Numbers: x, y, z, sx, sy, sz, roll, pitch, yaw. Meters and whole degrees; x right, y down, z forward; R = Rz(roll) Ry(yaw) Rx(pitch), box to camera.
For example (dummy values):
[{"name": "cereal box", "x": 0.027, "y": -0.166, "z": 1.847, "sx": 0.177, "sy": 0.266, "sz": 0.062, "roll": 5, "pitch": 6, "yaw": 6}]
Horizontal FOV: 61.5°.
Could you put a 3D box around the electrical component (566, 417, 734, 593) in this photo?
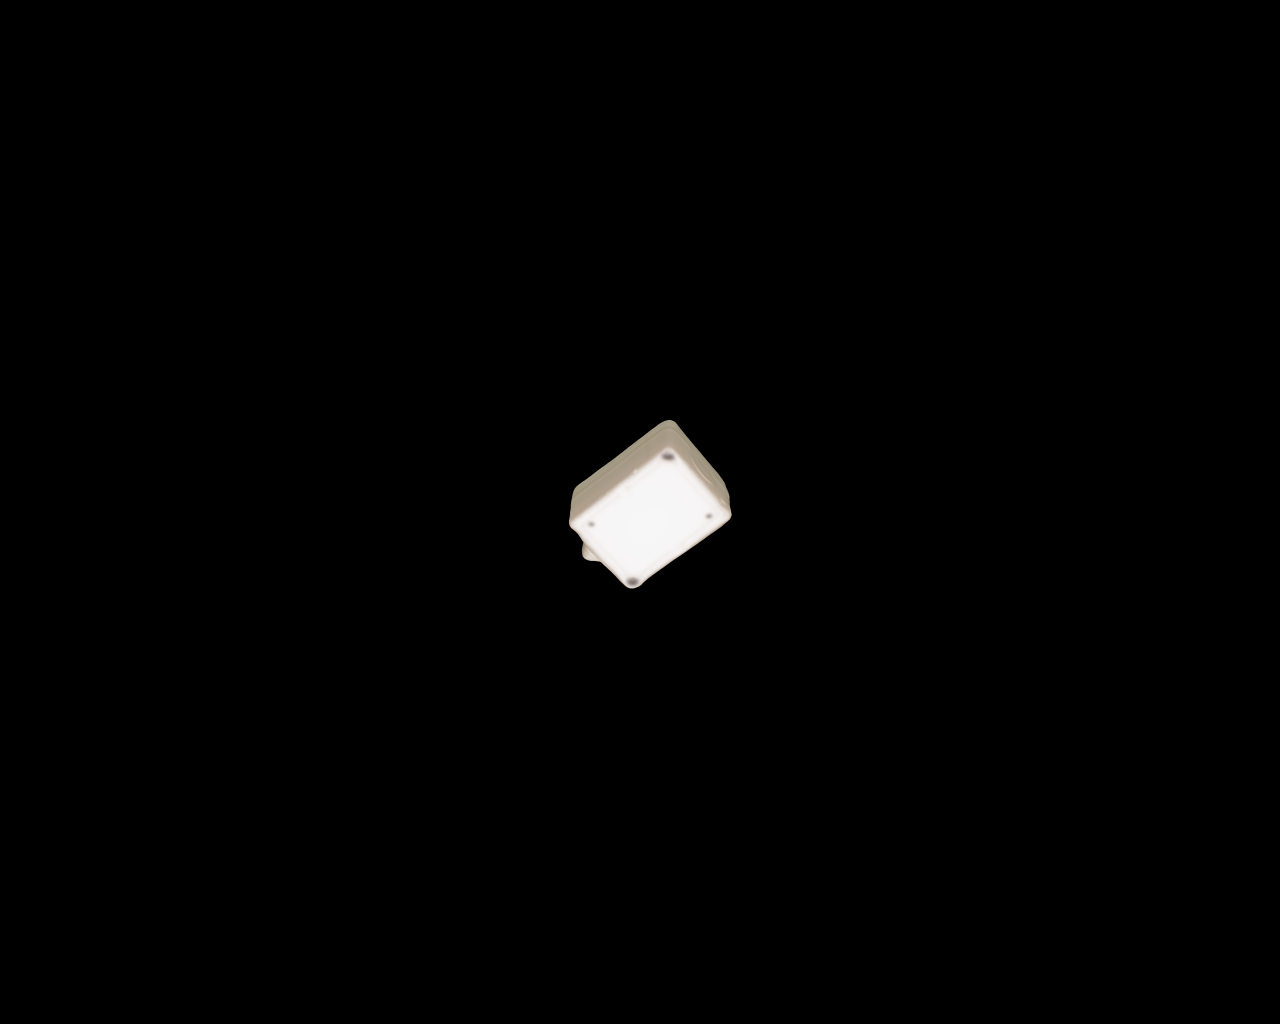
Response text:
[{"name": "electrical component", "x": 0.001, "y": -0.003, "z": 0.650, "sx": 0.096, "sy": 0.061, "sz": 0.061, "roll": -36, "pitch": 19, "yaw": 15}]
